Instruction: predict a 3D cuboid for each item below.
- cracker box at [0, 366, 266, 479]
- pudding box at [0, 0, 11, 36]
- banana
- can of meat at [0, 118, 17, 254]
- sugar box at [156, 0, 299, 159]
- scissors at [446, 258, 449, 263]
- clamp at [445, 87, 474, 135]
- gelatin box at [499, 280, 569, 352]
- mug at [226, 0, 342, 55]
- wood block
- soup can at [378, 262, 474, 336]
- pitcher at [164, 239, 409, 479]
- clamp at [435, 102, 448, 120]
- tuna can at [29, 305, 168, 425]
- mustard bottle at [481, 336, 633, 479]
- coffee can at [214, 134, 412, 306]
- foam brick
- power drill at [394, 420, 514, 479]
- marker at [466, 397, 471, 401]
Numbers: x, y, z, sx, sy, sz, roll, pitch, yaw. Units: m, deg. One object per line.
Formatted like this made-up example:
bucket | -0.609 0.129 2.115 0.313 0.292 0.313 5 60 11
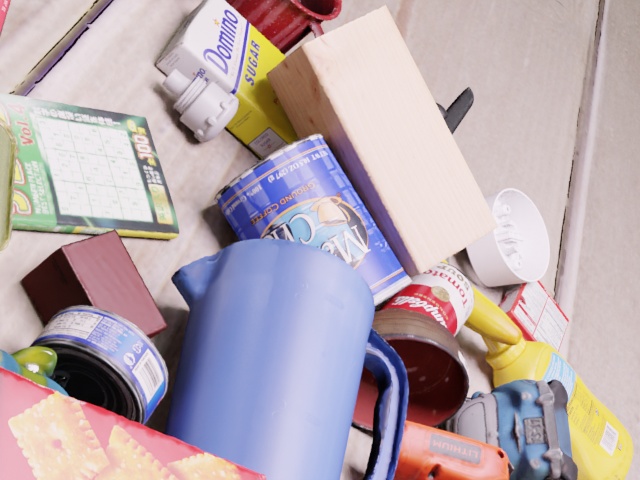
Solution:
cracker box | -0.158 0.137 0.527 0.213 0.164 0.072 31 41 -31
pudding box | -0.242 -0.139 0.687 0.039 0.114 0.090 33 42 -32
banana | 0.109 0.026 0.996 0.037 0.070 0.198 -42 96 -19
can of meat | -0.228 -0.019 0.635 0.057 0.084 0.102 22 48 -37
sugar box | -0.054 -0.131 0.950 0.176 0.048 0.093 42 39 -20
scissors | 0.137 -0.013 1.101 0.096 0.016 0.202 17 51 -40
clamp | 0.103 -0.093 1.087 0.164 0.036 0.210 5 60 -26
gelatin box | 0.219 0.084 1.106 0.073 0.030 0.089 51 37 -9
mug | -0.034 -0.213 1.005 0.093 0.082 0.117 -17 76 -53
wood block | 0.050 -0.076 0.900 0.090 0.090 0.206 -30 94 -23
soup can | 0.090 0.069 0.940 0.068 0.069 0.102 53 36 -4
pitcher | -0.032 0.132 0.704 0.145 0.149 0.242 68 24 -46
clamp | 0.056 -0.114 0.996 0.039 0.120 0.172 -28 59 -35
tuna can | -0.139 0.084 0.655 0.086 0.086 0.033 46 39 -13
mustard bottle | 0.222 0.156 1.030 0.191 0.058 0.096 49 43 -10
coffee can | -0.006 0.001 0.855 0.102 0.103 0.140 -25 83 -53
foam brick | -0.148 0.042 0.705 0.051 0.053 0.078 -20 79 -53
power drill | 0.072 0.224 0.758 0.184 0.057 0.187 19 46 -14
marker | 0.121 0.148 0.957 0.120 0.020 0.020 15 52 -41
